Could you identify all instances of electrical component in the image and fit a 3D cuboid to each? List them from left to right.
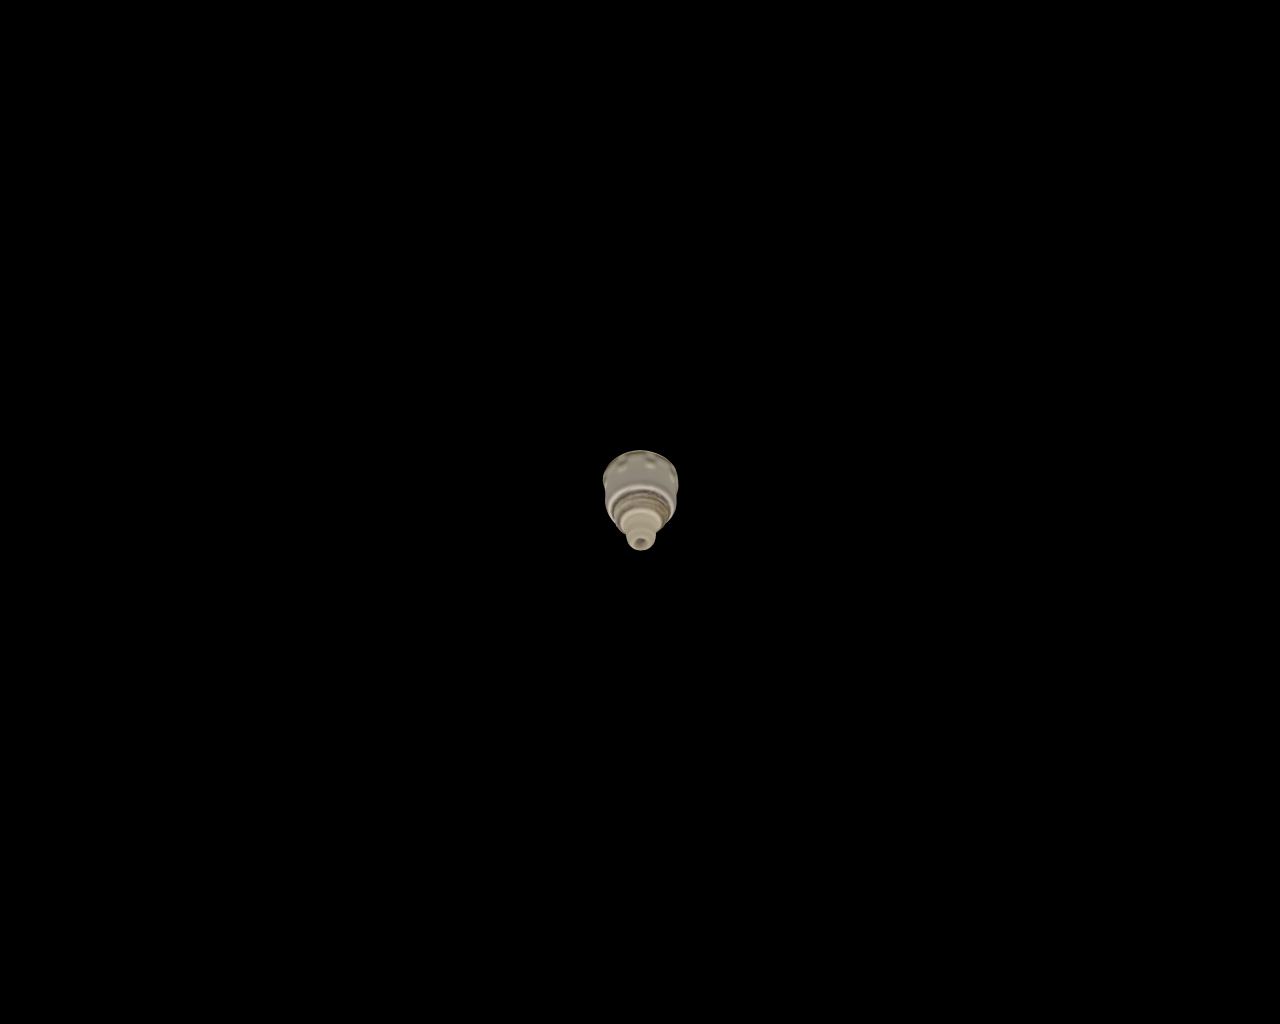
[{"bbox_3d":[0.001,-0.003,0.650,0.048,0.062,0.048,0,-45,0],"label":"electrical component"}]
